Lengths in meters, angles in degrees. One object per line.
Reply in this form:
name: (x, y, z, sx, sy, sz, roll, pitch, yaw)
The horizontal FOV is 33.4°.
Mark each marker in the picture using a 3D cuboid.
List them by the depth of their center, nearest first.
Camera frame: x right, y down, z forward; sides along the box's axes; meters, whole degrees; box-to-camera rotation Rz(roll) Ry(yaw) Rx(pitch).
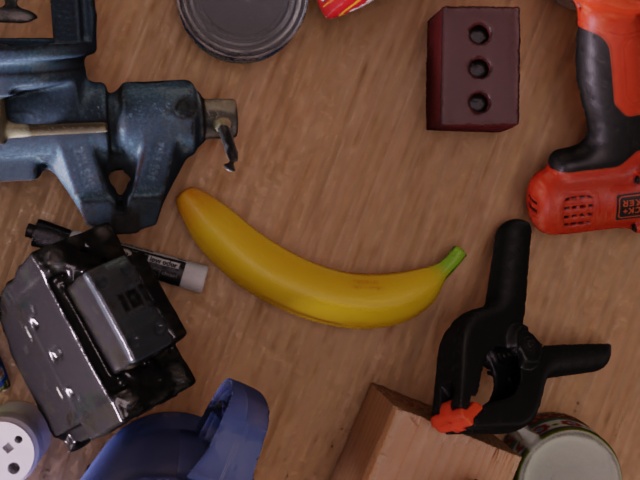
marker: (-0.134, 0.010, 0.703, 0.121, 0.020, 0.020, 16, 91, -7)

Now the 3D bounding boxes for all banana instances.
banana: (-0.004, 0.019, 0.710, 0.197, 0.037, 0.069, 13, 74, -7)

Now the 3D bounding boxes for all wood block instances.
wood block: (0.040, 0.210, 0.694, 0.090, 0.090, 0.206, 23, 90, -7)

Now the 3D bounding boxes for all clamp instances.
clamp: (0.130, 0.076, 0.687, 0.120, 0.039, 0.171, 45, 50, -7)

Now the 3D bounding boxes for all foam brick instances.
foam brick: (0.100, -0.111, 0.705, 0.053, 0.051, 0.078, -1, 93, -6)

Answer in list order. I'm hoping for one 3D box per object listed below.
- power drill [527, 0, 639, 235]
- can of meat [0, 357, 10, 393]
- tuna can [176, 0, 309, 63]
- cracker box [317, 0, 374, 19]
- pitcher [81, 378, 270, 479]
power drill: (0.226, -0.096, 0.690, 0.184, 0.057, 0.188, -8, 113, -8)
can of meat: (-0.257, 0.073, 0.675, 0.102, 0.057, 0.084, -20, 97, -4)
tuna can: (-0.051, -0.159, 0.697, 0.086, 0.034, 0.086, 0, 92, -6)
cracker box: (0.105, -0.212, 0.630, 0.213, 0.164, 0.072, -25, 95, -14)
pitcher: (-0.082, 0.162, 0.602, 0.149, 0.243, 0.145, -21, 94, -5)
